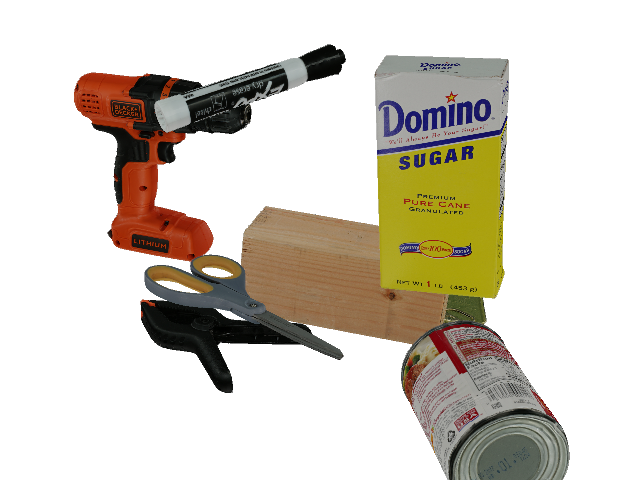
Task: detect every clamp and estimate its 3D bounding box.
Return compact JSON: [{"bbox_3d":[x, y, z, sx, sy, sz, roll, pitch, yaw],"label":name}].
[{"bbox_3d":[-0.137,0.115,1.259,0.210,0.036,0.164,14,24,24],"label":"clamp"}]

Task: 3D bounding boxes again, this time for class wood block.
[{"bbox_3d":[0.028,0.036,1.091,0.206,0.091,0.090,10,22,10],"label":"wood block"}]

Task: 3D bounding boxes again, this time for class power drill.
[{"bbox_3d":[-0.151,-0.074,1.068,0.185,0.188,0.057,11,31,20],"label":"power drill"}]

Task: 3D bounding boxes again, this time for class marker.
[{"bbox_3d":[-0.039,-0.092,0.635,0.121,0.020,0.020,-22,7,-19],"label":"marker"}]

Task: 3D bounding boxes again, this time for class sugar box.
[{"bbox_3d":[0.090,-0.046,0.790,0.093,0.176,0.048,4,29,16],"label":"sugar box"}]

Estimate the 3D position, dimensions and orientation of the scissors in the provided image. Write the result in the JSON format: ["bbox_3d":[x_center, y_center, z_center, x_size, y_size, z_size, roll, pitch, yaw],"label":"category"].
[{"bbox_3d":[-0.054,0.050,0.900,0.202,0.016,0.096,16,26,21],"label":"scissors"}]

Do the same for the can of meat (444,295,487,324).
[{"bbox_3d":[0.159,0.114,1.258,0.057,0.084,0.102,7,19,2],"label":"can of meat"}]

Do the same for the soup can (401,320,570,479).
[{"bbox_3d":[0.091,0.098,0.602,0.068,0.068,0.102,0,23,-11],"label":"soup can"}]
